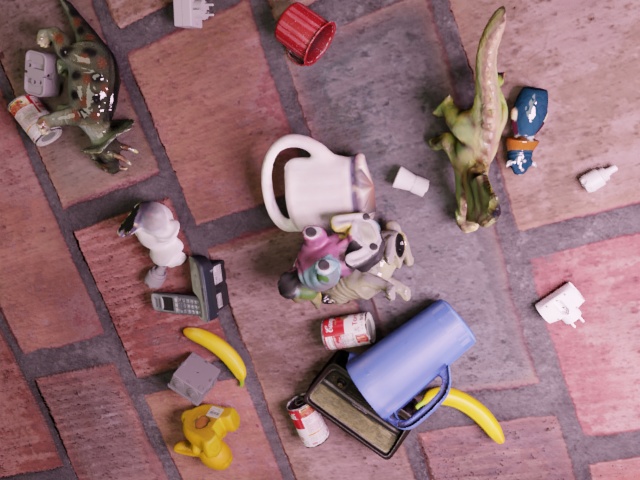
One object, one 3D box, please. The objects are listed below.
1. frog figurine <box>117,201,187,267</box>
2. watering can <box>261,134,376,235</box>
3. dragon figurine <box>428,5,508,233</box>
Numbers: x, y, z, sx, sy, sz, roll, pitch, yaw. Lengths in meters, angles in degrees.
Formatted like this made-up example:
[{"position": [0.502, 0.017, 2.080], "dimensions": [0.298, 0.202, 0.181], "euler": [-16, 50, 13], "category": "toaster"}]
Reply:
[{"position": [-0.357, -0.011, 1.158], "dimensions": [0.157, 0.125, 0.136], "euler": [34, 141, -31], "category": "frog figurine"}, {"position": [0.003, -0.052, 1.042], "dimensions": [0.224, 0.106, 0.341], "euler": [-3, 119, 13], "category": "watering can"}, {"position": [0.266, -0.140, 0.839], "dimensions": [0.122, 0.402, 0.247], "euler": [-8, 65, 2], "category": "dragon figurine"}]
